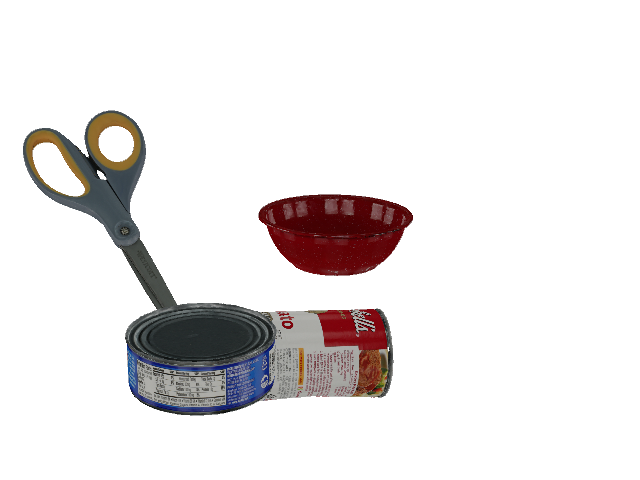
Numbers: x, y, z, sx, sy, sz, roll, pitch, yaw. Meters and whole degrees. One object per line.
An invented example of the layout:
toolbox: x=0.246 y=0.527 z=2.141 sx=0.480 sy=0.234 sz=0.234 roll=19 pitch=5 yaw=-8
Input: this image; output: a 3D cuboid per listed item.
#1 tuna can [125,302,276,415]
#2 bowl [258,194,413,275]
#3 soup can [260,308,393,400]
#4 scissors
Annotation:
tuna can: x=-0.068 y=0.067 z=0.612 sx=0.086 sy=0.034 sz=0.086 roll=1 pitch=18 yaw=0
bowl: x=0.016 y=-0.003 z=1.115 sx=0.162 sy=0.055 sz=0.162 roll=0 pitch=17 yaw=0
soup can: x=-0.004 y=0.087 z=0.805 sx=0.102 sy=0.068 sz=0.069 roll=0 pitch=0 yaw=-14
scissors: x=-0.130 y=-0.021 z=0.767 sx=0.096 sy=0.202 sz=0.016 roll=-42 pitch=-16 yaw=-23
